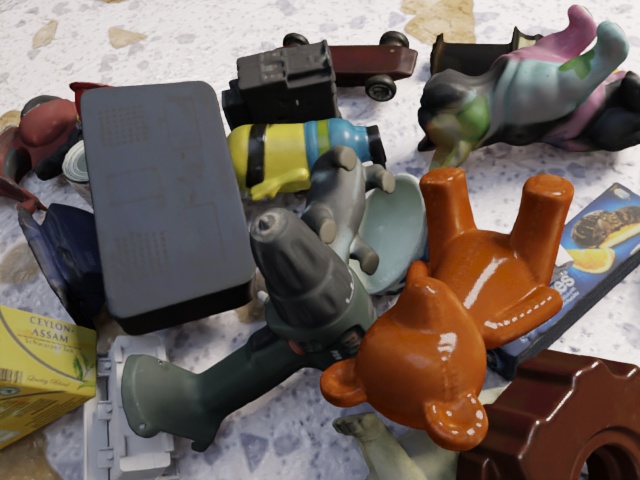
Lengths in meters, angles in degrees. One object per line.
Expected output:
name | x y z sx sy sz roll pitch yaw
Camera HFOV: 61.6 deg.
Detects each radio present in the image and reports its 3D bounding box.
radio | -0.143 -0.038 0.510 0.131 0.073 0.229 -12 71 -13

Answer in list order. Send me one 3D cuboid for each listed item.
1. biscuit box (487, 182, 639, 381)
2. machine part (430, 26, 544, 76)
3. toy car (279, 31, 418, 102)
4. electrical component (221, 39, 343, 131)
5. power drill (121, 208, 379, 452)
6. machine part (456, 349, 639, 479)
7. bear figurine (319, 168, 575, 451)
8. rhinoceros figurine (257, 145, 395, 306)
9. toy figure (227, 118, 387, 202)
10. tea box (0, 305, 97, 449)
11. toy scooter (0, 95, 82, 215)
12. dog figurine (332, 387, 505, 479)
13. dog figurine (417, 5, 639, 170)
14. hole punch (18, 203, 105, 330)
biscuit box | 0.219 0.036 0.483 0.203 0.062 0.059 -37 57 -12
machine part | 0.206 -0.225 0.662 0.139 0.039 0.084 4 68 12
toy car | 0.023 -0.218 0.684 0.202 0.053 0.089 7 62 20
electrical component | -0.044 -0.158 0.625 0.134 0.114 0.058 -13 53 4
power drill | -0.055 0.082 0.428 0.207 0.231 0.086 -34 49 9
machine part | 0.177 0.164 0.359 0.179 0.056 0.179 3 82 -24
bear figurine | 0.089 0.035 0.369 0.120 0.131 0.196 12 26 37
rhinoceros figurine | -0.001 -0.002 0.512 0.112 0.073 0.190 4 73 54
toy figure | -0.019 -0.094 0.597 0.180 0.082 0.089 -11 88 7
tea box | -0.291 0.131 0.475 0.170 0.098 0.068 -30 55 20
toy scooter | -0.361 -0.097 0.676 0.184 0.075 0.135 -43 60 -12
dog figurine | 0.096 0.214 0.391 0.172 0.121 0.190 -14 71 6
dog figurine | 0.211 -0.126 0.565 0.219 0.191 0.108 -33 34 25
hole punch | -0.238 0.023 0.558 0.092 0.115 0.142 -28 58 -16
